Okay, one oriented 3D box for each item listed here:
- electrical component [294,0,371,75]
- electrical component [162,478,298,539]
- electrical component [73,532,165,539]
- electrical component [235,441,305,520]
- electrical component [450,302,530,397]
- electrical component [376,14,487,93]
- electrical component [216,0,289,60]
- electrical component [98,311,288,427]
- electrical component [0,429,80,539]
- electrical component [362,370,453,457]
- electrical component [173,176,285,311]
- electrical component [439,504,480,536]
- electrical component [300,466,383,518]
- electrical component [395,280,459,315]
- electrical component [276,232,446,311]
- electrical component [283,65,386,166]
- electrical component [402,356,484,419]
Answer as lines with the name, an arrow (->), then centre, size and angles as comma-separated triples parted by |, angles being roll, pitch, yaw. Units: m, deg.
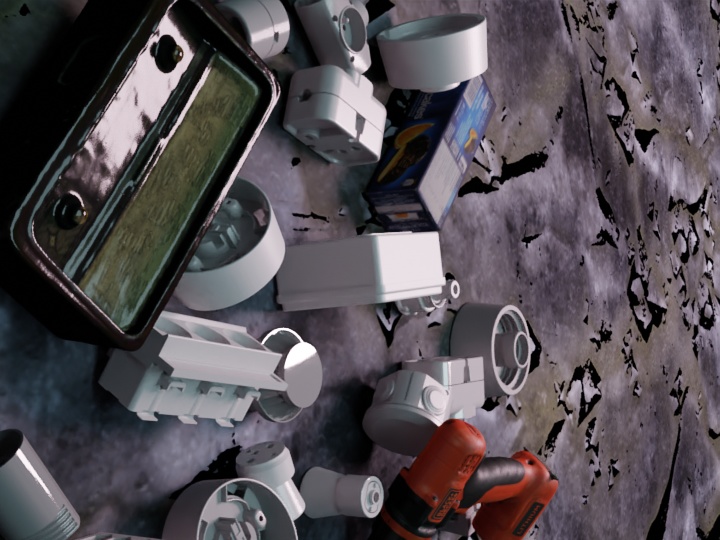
electrical component -> -0.017, -0.221, 0.971 | 0.079, 0.044, 0.077 | -57, 132, -42
electrical component -> -0.096, 0.203, 0.794 | 0.099, 0.064, 0.099 | 8, 81, -56
electrical component -> -0.160, 0.214, 0.694 | 0.047, 0.066, 0.076 | -1, 88, -57
electrical component -> -0.072, 0.169, 0.853 | 0.045, 0.045, 0.055 | -36, 116, -52
electrical component -> 0.151, 0.088, 1.184 | 0.108, 0.060, 0.108 | 7, 81, -56
electrical component -> 0.074, -0.208, 1.056 | 0.108, 0.108, 0.060 | -41, 127, -50
electrical component -> -0.091, -0.189, 0.847 | 0.047, 0.055, 0.055 | -37, 118, -48
electrical component -> -0.121, 0.070, 0.763 | 0.121, 0.079, 0.063 | 17, 103, -55
electrical component -> -0.204, 0.141, 0.654 | 0.043, 0.043, 0.081 | -54, 131, -44
electrical component -> 0.046, 0.135, 1.005 | 0.080, 0.080, 0.051 | 56, 39, -38
electrical component -> -0.106, -0.021, 0.774 | 0.099, 0.099, 0.064 | -64, 143, -37
electrical component -> 0.105, 0.238, 1.117 | 0.066, 0.048, 0.055 | -23, 114, -55
electrical component -> -0.013, 0.192, 0.921 | 0.044, 0.065, 0.044 | 8, 81, -56
electrical component -> 0.067, 0.020, 1.061 | 0.048, 0.062, 0.048 | 7, 81, -56
electrical component -> 0.000, 0.000, 0.919 | 0.109, 0.109, 0.056 | -6, 89, -57
electrical component -> -0.020, -0.138, 0.949 | 0.095, 0.054, 0.059 | 32, 61, -51
electrical component -> 0.085, 0.119, 1.088 | 0.095, 0.054, 0.059 | 1, 86, -57
